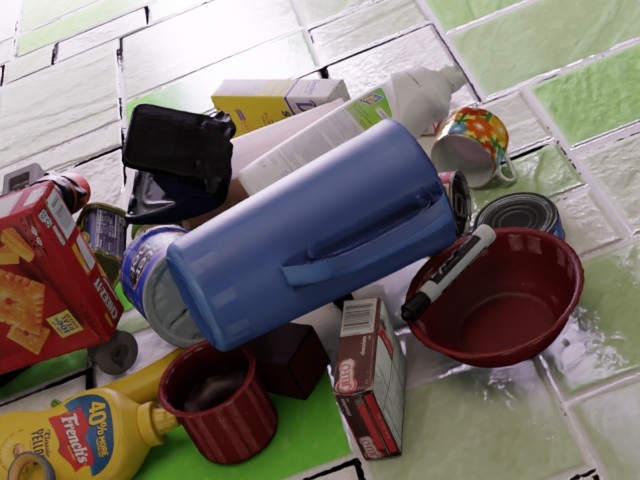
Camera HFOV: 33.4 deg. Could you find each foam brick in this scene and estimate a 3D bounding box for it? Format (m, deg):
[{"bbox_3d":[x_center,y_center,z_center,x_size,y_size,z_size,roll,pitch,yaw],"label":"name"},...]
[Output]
[{"bbox_3d":[-0.041,0.111,1.013,0.078,0.051,0.053,7,48,35],"label":"foam brick"}]

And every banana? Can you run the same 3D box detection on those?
[{"bbox_3d":[-0.184,0.143,1.064,0.198,0.037,0.069,-22,37,3],"label":"banana"}]

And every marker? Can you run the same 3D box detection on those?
[{"bbox_3d":[0.114,0.030,0.957,0.121,0.020,0.020,-43,41,-22],"label":"marker"}]

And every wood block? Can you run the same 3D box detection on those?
[{"bbox_3d":[-0.049,-0.069,1.202,0.206,0.091,0.090,-20,37,5],"label":"wood block"}]

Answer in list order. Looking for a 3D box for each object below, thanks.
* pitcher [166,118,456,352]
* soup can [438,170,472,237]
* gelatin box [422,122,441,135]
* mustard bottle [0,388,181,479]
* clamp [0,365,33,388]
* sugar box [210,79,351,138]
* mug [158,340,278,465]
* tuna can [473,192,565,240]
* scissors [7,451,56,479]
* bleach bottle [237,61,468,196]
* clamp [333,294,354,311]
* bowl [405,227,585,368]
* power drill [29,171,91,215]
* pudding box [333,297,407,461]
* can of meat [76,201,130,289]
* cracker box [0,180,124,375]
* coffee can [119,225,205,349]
[{"bbox_3d":[-0.006,0.001,0.949,0.242,0.149,0.145,-28,65,-13],"label":"pitcher"},{"bbox_3d":[0.097,-0.033,1.096,0.102,0.068,0.068,-5,41,25],"label":"soup can"},{"bbox_3d":[0.104,-0.157,1.273,0.089,0.030,0.073,1,43,28],"label":"gelatin box"},{"bbox_3d":[-0.221,0.191,1.001,0.192,0.058,0.096,-17,61,8],"label":"mustard bottle"},{"bbox_3d":[-0.372,0.177,1.127,0.210,0.036,0.164,-18,36,7],"label":"clamp"},{"bbox_3d":[-0.039,-0.147,1.288,0.177,0.093,0.048,7,48,35],"label":"sugar box"},{"bbox_3d":[-0.096,0.146,0.975,0.117,0.081,0.093,19,54,42],"label":"mug"},{"bbox_3d":[0.193,-0.008,1.042,0.086,0.033,0.086,-15,38,12],"label":"tuna can"},{"bbox_3d":[-0.230,0.256,0.924,0.202,0.016,0.096,25,76,31],"label":"scissors"},{"bbox_3d":[0.043,-0.098,1.088,0.251,0.068,0.103,-34,51,-1],"label":"bleach bottle"},{"bbox_3d":[-0.010,0.032,1.101,0.120,0.039,0.171,-6,41,21],"label":"clamp"},{"bbox_3d":[0.160,0.062,0.957,0.162,0.055,0.162,-15,38,12],"label":"bowl"},{"bbox_3d":[-0.325,0.011,1.181,0.188,0.057,0.184,-56,3,7],"label":"power drill"},{"bbox_3d":[0.045,0.119,0.924,0.039,0.090,0.113,-9,39,17],"label":"pudding box"},{"bbox_3d":[-0.255,0.023,1.203,0.102,0.057,0.084,-56,27,33],"label":"can of meat"},{"bbox_3d":[-0.334,0.052,1.087,0.214,0.164,0.072,-18,26,14],"label":"cracker box"},{"bbox_3d":[-0.139,0.044,1.071,0.102,0.103,0.140,-34,18,-12],"label":"coffee can"}]
